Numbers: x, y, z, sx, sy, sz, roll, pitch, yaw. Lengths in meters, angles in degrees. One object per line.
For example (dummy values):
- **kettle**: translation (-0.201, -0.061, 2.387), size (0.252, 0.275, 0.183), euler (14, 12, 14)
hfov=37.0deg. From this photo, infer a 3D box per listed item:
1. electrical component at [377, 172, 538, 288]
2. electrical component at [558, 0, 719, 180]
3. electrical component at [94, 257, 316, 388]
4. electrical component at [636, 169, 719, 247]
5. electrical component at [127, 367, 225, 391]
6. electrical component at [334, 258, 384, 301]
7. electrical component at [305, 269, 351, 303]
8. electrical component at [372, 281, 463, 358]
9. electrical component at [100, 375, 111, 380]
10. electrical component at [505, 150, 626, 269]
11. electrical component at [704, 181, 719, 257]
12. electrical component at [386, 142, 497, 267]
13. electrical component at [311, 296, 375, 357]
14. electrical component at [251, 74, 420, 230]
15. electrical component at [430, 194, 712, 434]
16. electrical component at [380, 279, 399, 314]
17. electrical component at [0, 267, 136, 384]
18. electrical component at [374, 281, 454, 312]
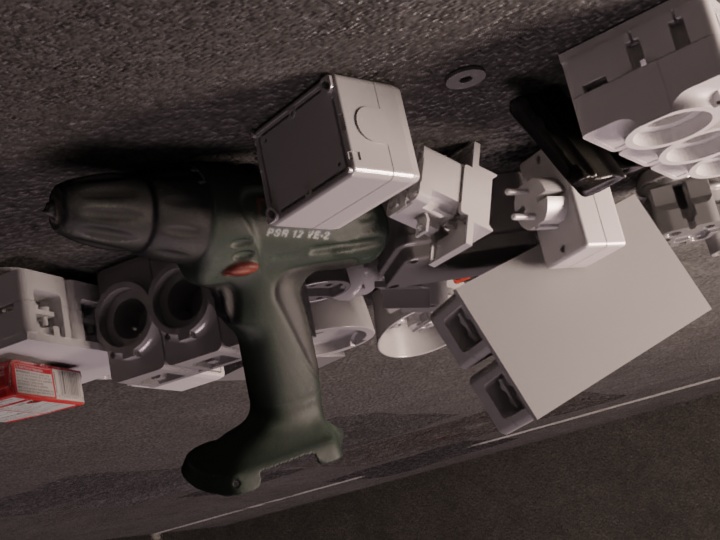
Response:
- **electrical component**: translation (0.071, -0.029, 0.823), size (0.113, 0.057, 0.078), euler (-8, 164, -15)
- **electrical component**: translation (0.201, -0.103, 0.655), size (0.089, 0.061, 0.150), euler (-23, 161, 33)
- **electrical component**: translation (-0.120, 0.026, 0.811), size (0.150, 0.089, 0.062), euler (-18, 163, 21)
- **electrical component**: translation (0.259, -0.054, 0.875), size (0.078, 0.057, 0.058), euler (-13, 164, 4)
- **electrical component**: translation (-0.166, 0.073, 0.991), size (0.061, 0.061, 0.096), euler (-19, 162, 24)
- **electrical component**: translation (0.000, 0.000, 0.897), size (0.048, 0.048, 0.062), euler (-25, 167, 38)
- **electrical component**: translation (-0.039, -0.004, 0.846), size (0.055, 0.047, 0.055), euler (-11, 164, -3)
- **electrical component**: translation (0.060, 0.041, 1.041), size (0.099, 0.064, 0.099), euler (-11, 164, -3)
- **electrical component**: translation (-0.214, 0.063, 0.931), size (0.045, 0.055, 0.045), euler (-11, 164, -3)
- **electrical component**: translation (0.135, -0.047, 0.762), size (0.076, 0.083, 0.047), euler (-3, 161, -30)
- **electrical component**: translation (0.305, -0.043, 0.936), size (0.048, 0.062, 0.048), euler (-11, 164, -3)
- **electrical component**: translation (0.054, -0.049, 0.724), size (0.064, 0.081, 0.042), euler (24, 147, -26)
- **electrical component**: translation (-0.045, 0.038, 0.962), size (0.108, 0.060, 0.108), euler (-11, 164, -3)
- **electrical component**: translation (-0.017, -0.064, 0.631), size (0.061, 0.061, 0.096), euler (2, 159, -41)
- **electrical component**: translation (0.157, 0.033, 0.807), size (0.186, 0.105, 0.060), euler (-26, 169, -28)
- **electrical component**: translation (0.047, 0.012, 0.967), size (0.055, 0.045, 0.045), euler (-14, 164, 5)
- **electrical component**: translation (-0.242, 0.044, 0.836), size (0.089, 0.061, 0.150), euler (-19, 163, 22)
- **electrical component**: translation (0.046, 0.002, 0.893), size (0.042, 0.063, 0.081), euler (-3, 173, 23)
